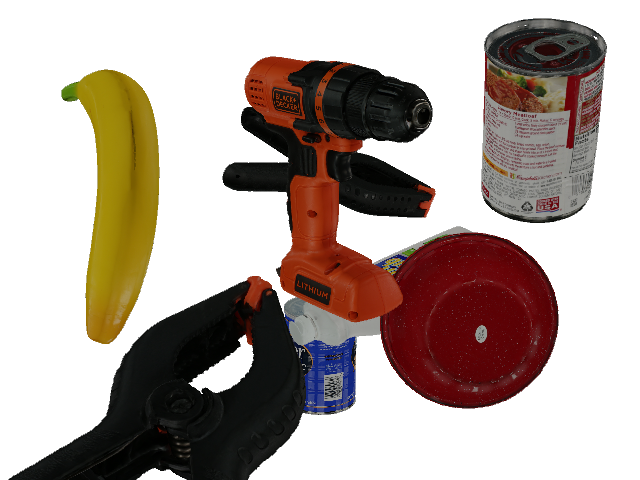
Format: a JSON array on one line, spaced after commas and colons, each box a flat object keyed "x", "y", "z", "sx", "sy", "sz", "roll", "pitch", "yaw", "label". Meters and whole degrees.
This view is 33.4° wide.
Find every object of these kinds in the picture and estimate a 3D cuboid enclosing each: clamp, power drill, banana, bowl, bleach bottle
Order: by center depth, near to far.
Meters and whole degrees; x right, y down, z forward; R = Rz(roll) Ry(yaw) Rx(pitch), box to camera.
[{"x": -0.047, "y": 0.082, "z": 0.414, "sx": 0.120, "sy": 0.039, "sz": 0.171, "roll": 24, "pitch": 49, "yaw": 18, "label": "clamp"}, {"x": -0.121, "y": -0.036, "z": 0.633, "sx": 0.037, "sy": 0.198, "sz": 0.070, "roll": 12, "pitch": -42, "yaw": -31, "label": "banana"}, {"x": 0.017, "y": -0.039, "z": 0.785, "sx": 0.057, "sy": 0.188, "sz": 0.185, "roll": -18, "pitch": 24, "yaw": -32, "label": "power drill"}, {"x": 0.134, "y": 0.076, "z": 0.934, "sx": 0.162, "sy": 0.162, "sz": 0.055, "roll": 0, "pitch": 7, "yaw": -1, "label": "bowl"}, {"x": 0.006, "y": -0.062, "z": 1.024, "sx": 0.210, "sy": 0.036, "sz": 0.164, "roll": 20, "pitch": 28, "yaw": 0, "label": "clamp"}, {"x": 0.083, "y": 0.063, "z": 1.208, "sx": 0.250, "sy": 0.068, "sz": 0.103, "roll": -22, "pitch": 38, "yaw": -24, "label": "bleach bottle"}]

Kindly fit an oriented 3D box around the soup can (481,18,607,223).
[{"x": 0.130, "y": -0.070, "z": 0.630, "sx": 0.068, "sy": 0.102, "sz": 0.068, "roll": -3, "pitch": 37, "yaw": 2, "label": "soup can"}]

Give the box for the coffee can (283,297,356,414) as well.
[{"x": 0.000, "y": 0.157, "z": 1.489, "sx": 0.103, "sy": 0.140, "sz": 0.103, "roll": 1, "pitch": 17, "yaw": 0, "label": "coffee can"}]
